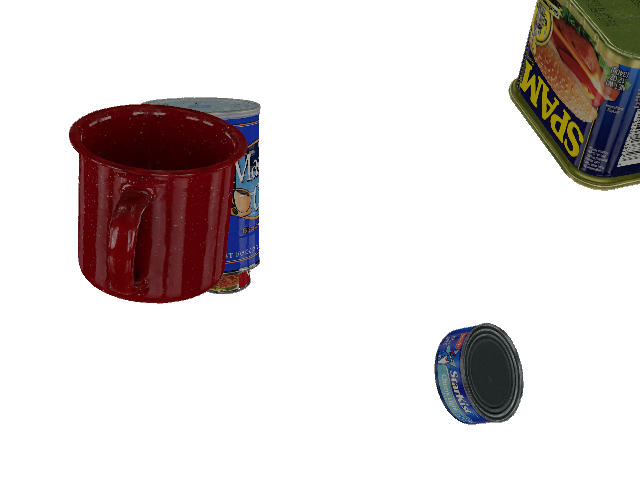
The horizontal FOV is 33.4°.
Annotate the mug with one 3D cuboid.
[{"bbox_3d":[-0.090,-0.014,0.567,0.093,0.081,0.117,8,27,0],"label":"mug"}]

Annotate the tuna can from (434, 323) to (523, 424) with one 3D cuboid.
[{"bbox_3d":[0.138,0.117,0.928,0.085,0.086,0.034,0,-12,-45],"label":"tuna can"}]

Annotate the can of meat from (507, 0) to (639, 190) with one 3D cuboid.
[{"bbox_3d":[0.150,-0.092,0.573,0.057,0.084,0.102,-11,48,-16],"label":"can of meat"}]

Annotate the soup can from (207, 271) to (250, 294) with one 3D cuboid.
[{"bbox_3d":[-0.118,0.004,1.285,0.068,0.102,0.068,1,26,-1],"label":"soup can"}]

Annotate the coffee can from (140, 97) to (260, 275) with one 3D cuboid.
[{"bbox_3d":[-0.103,-0.049,0.927,0.103,0.140,0.103,1,14,0],"label":"coffee can"}]
